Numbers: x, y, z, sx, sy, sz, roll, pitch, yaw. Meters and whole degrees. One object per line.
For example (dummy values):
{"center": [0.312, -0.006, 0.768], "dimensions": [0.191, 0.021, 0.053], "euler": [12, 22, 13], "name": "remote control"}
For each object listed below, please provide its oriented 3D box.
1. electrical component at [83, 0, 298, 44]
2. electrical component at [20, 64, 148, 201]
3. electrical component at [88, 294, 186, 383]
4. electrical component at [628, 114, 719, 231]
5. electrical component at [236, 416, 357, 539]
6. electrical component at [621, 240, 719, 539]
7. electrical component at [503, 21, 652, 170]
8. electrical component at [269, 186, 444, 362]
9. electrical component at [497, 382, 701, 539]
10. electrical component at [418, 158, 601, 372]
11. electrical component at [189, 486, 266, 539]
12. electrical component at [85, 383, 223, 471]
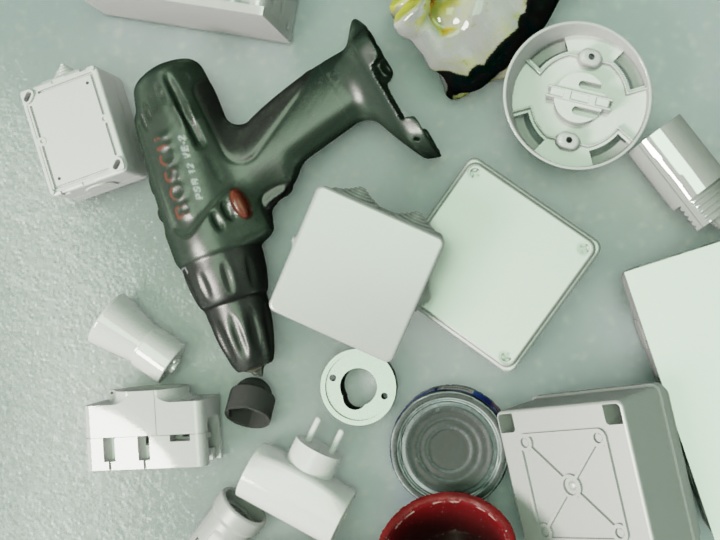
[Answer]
{"center": [-0.125, -0.213, 0.771], "dimensions": [0.150, 0.089, 0.061], "euler": [11, 91, 9], "name": "electrical component"}
{"center": [-0.202, -0.105, 0.796], "dimensions": [0.062, 0.061, 0.096], "euler": [-18, 87, 9], "name": "electrical component"}
{"center": [-0.163, 0.053, 0.799], "dimensions": [0.065, 0.044, 0.044], "euler": [35, 95, 3], "name": "electrical component"}
{"center": [0.226, -0.061, 0.736], "dimensions": [0.043, 0.043, 0.081], "euler": [-37, 85, 7], "name": "electrical component"}
{"center": [-0.038, 0.145, 0.775], "dimensions": [0.077, 0.044, 0.079], "euler": [27, 94, 8], "name": "electrical component"}
{"center": [0.256, 0.074, 0.721], "dimensions": [0.105, 0.060, 0.186], "euler": [-18, 87, 8], "name": "electrical component"}
{"center": [0.149, -0.116, 0.738], "dimensions": [0.099, 0.064, 0.099], "euler": [0, 89, 9], "name": "electrical component"}
{"center": [0.000, 0.000, 0.707], "dimensions": [0.100, 0.048, 0.099], "euler": [24, 100, 4], "name": "electrical component"}
{"center": [0.157, 0.136, 0.713], "dimensions": [0.109, 0.056, 0.108], "euler": [-15, 87, 48], "name": "electrical component"}
{"center": [0.092, -0.003, 0.750], "dimensions": [0.109, 0.056, 0.108], "euler": [36, 95, 8], "name": "electrical component"}
{"center": [-0.098, 0.189, 0.788], "dimensions": [0.040, 0.040, 0.046], "euler": [40, 101, 7], "name": "electrical component"}
{"center": [-0.151, 0.114, 0.791], "dimensions": [0.089, 0.050, 0.055], "euler": [-4, 89, 9], "name": "electrical component"}
